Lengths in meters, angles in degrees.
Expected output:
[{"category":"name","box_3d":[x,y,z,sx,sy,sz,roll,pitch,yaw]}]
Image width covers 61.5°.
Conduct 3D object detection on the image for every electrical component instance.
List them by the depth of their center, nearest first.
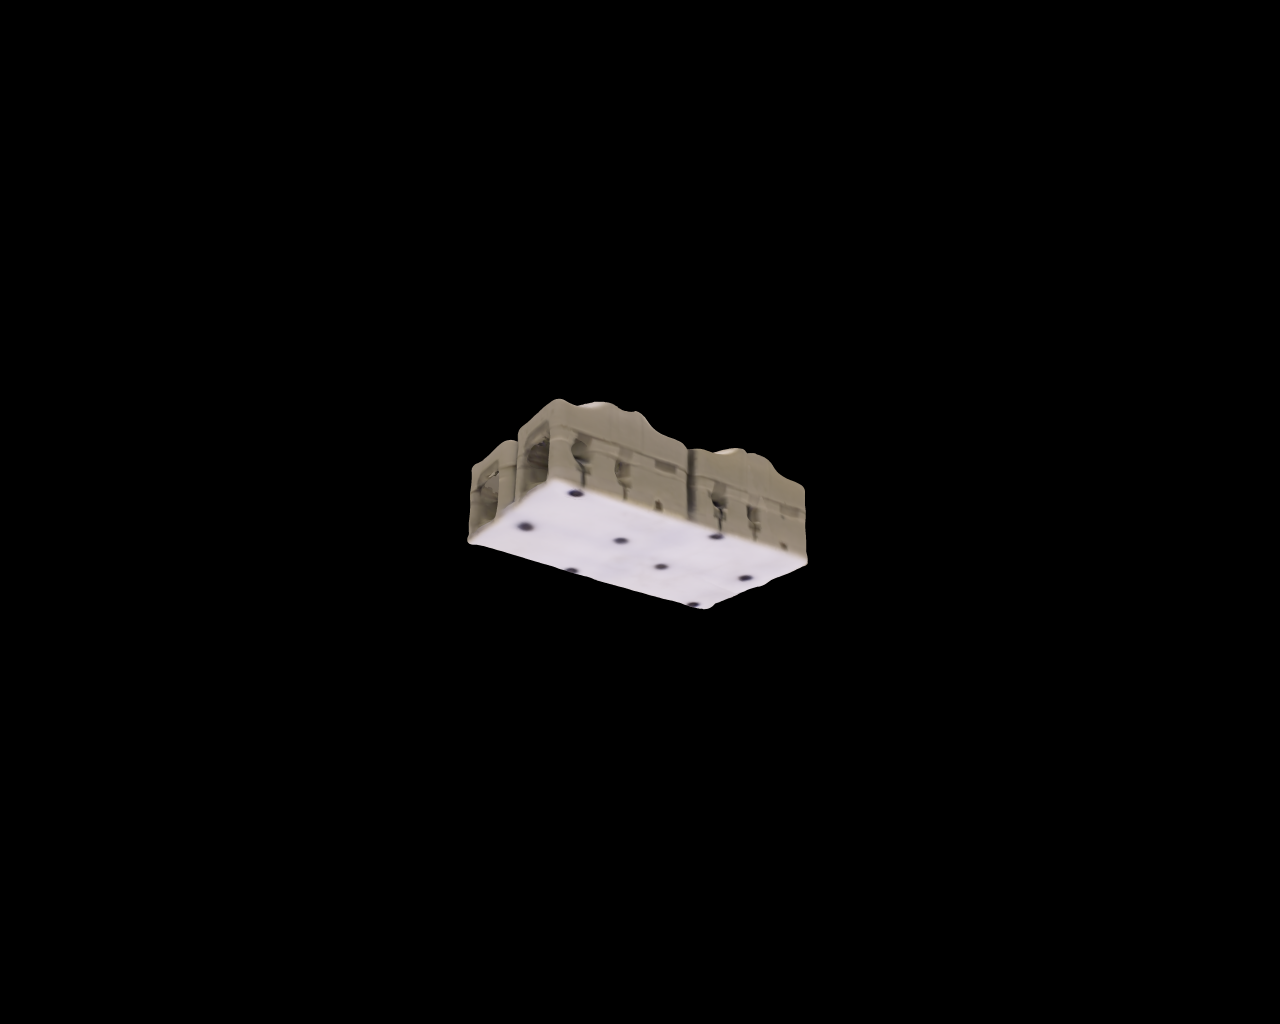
[{"category":"electrical component","box_3d":[0.001,-0.003,0.650,0.186,0.060,0.105,18,-32,-31]}]
